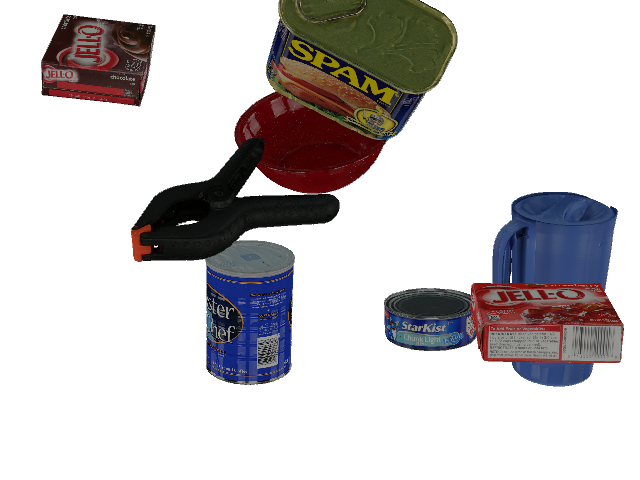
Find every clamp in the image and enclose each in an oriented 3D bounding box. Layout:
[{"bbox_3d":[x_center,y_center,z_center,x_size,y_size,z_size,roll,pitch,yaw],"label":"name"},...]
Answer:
[{"bbox_3d":[-0.084,-0.033,0.883,0.171,0.039,0.120,-17,38,-24],"label":"clamp"}]

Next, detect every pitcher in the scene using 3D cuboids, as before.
[{"bbox_3d":[0.303,0.066,1.403,0.149,0.243,0.145,5,21,13],"label":"pitcher"}]

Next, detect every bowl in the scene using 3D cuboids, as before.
[{"bbox_3d":[-0.004,-0.096,1.077,0.162,0.055,0.162,-5,39,3],"label":"bowl"}]

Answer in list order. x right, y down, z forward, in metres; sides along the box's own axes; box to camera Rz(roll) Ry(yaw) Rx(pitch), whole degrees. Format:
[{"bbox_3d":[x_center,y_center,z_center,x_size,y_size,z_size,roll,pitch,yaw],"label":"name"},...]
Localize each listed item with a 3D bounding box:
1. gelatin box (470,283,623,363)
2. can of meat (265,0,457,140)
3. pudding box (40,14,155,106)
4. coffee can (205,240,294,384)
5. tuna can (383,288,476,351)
[{"bbox_3d":[0.145,0.052,0.694,0.089,0.030,0.073,1,18,3],"label":"gelatin box"},{"bbox_3d":[0.020,-0.111,0.640,0.102,0.057,0.084,27,-20,-2],"label":"can of meat"},{"bbox_3d":[-0.204,-0.168,0.987,0.090,0.039,0.113,7,32,-6],"label":"pudding box"},{"bbox_3d":[-0.083,0.082,1.244,0.103,0.140,0.103,2,20,-1],"label":"coffee can"},{"bbox_3d":[0.101,0.072,0.979,0.086,0.034,0.086,-2,14,0],"label":"tuna can"}]
